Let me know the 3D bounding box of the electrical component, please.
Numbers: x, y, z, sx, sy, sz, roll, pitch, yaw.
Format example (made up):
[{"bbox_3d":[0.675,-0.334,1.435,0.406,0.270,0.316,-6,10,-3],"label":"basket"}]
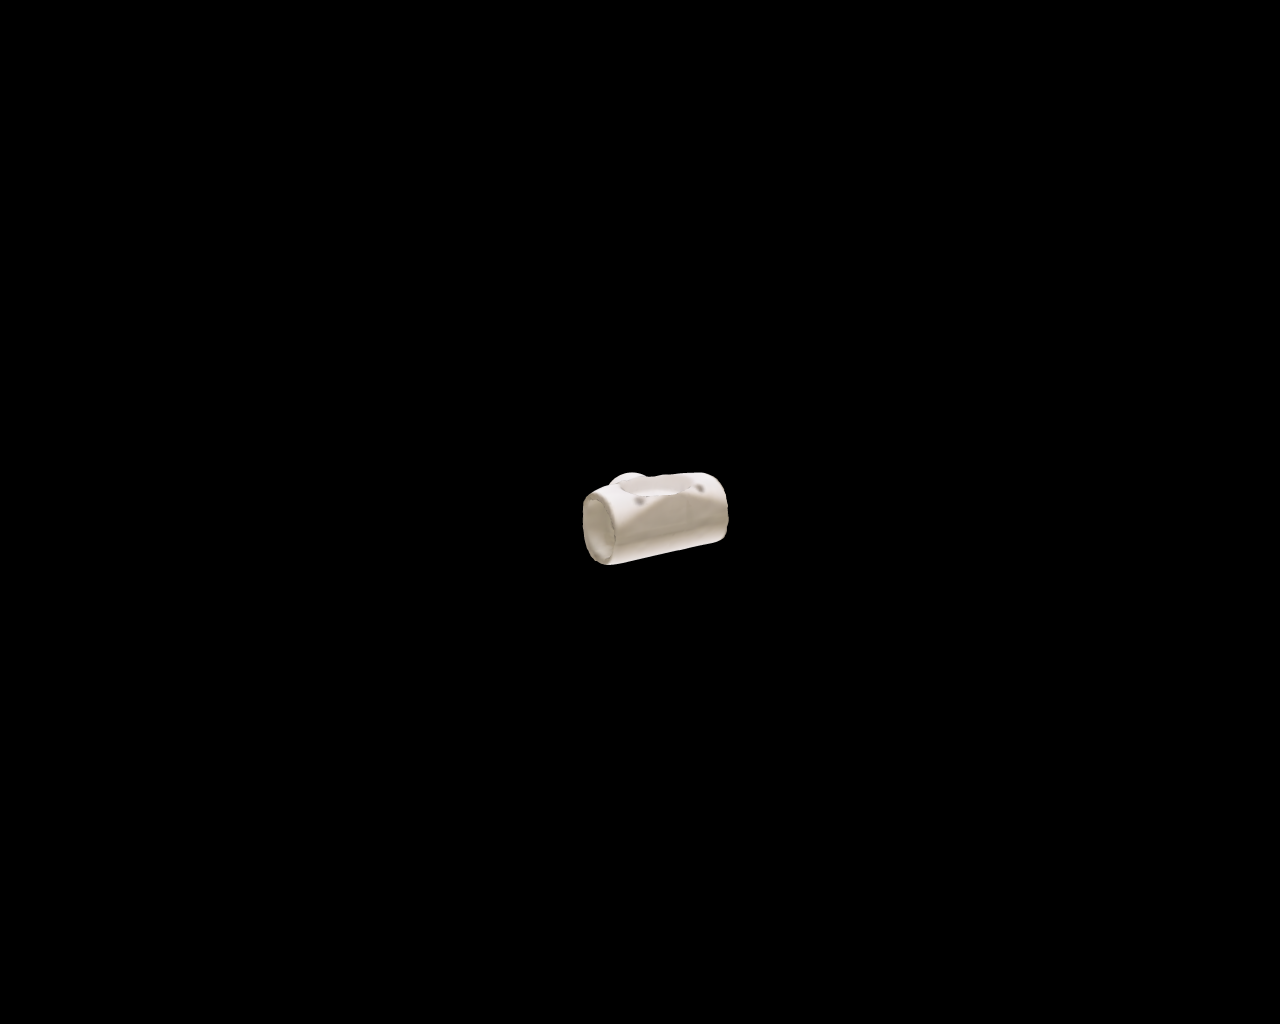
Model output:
[{"bbox_3d":[0.001,-0.003,0.650,0.077,0.044,0.079,-11,23,-27],"label":"electrical component"}]
